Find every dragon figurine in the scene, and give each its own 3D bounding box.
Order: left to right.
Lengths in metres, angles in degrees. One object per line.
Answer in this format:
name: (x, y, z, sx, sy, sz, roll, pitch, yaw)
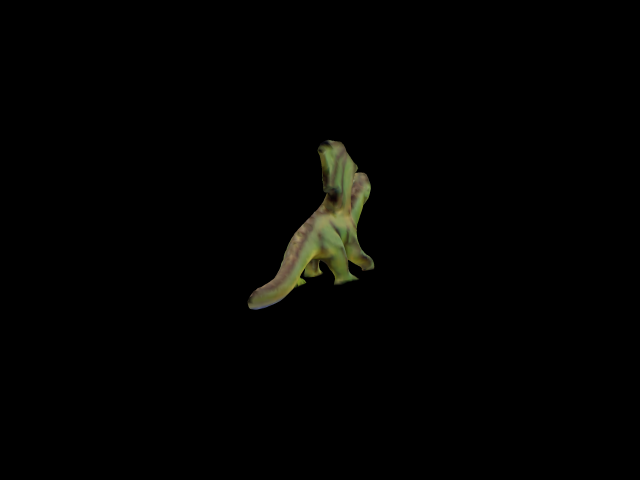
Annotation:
dragon figurine: (0.003, -0.043, 0.850, 0.122, 0.241, 0.412, 2, 7, 24)
